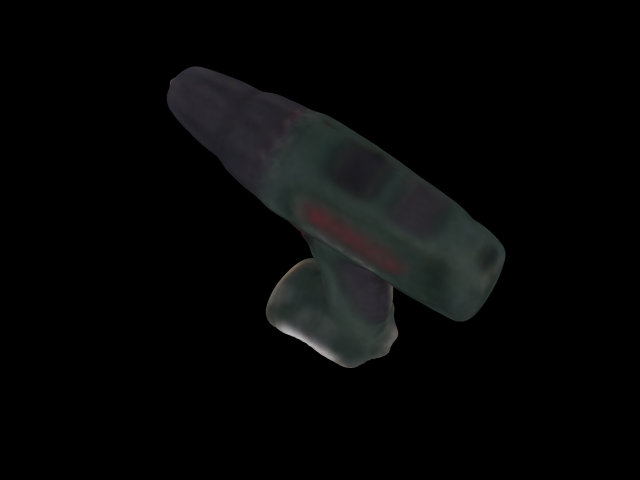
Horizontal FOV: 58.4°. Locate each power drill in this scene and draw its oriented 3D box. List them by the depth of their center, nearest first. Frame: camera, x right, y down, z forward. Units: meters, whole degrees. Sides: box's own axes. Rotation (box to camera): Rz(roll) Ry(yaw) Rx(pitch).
[{"bbox_3d":[0.004,0.001,0.400,0.229,0.208,0.076,26,60,17],"label":"power drill"}]
